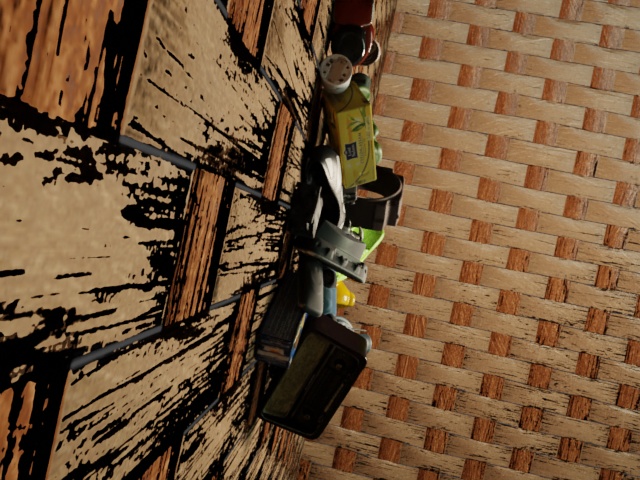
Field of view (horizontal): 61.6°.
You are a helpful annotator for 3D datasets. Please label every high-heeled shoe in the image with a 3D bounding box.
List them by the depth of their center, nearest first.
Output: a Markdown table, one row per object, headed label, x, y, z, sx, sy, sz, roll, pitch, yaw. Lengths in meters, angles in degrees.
| label | x | y | z | sx | sy | sz | roll | pitch | yaw |
| --- | --- | --- | --- | --- | --- | --- | --- | --- | --- |
| high-heeled shoe | -0.001 | -0.055 | 1.008 | 0.145 | 0.086 | 0.248 | -55 | 150 | -73 |

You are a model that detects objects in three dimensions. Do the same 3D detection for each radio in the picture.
| label | x | y | z | sx | sy | sz | roll | pitch | yaw |
| --- | --- | --- | --- | --- | --- | --- | --- | --- | --- |
| radio | -0.012 | 0.259 | 1.010 | 0.229 | 0.131 | 0.073 | -61 | -176 | 23 |

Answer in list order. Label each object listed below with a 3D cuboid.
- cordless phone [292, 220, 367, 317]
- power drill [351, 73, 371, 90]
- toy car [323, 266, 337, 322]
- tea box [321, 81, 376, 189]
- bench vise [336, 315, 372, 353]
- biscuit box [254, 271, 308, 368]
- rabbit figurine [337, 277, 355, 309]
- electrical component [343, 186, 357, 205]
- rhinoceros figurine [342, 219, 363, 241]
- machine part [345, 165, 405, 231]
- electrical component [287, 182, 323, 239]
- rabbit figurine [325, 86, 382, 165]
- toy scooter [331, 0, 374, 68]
| label | x | y | z | sx | sy | sz | roll | pitch | yaw |
| --- | --- | --- | --- | --- | --- | --- | --- | --- | --- |
| cordless phone | 0.020 | 0.070 | 0.975 | 0.089 | 0.146 | 0.184 | -39 | -146 | 35 |
| power drill | 0.081 | -0.299 | 1.379 | 0.207 | 0.086 | 0.232 | 81 | 17 | -53 |
| toy car | -0.017 | 0.125 | 1.094 | 0.109 | 0.103 | 0.161 | 94 | -1 | -70 |
| tea box | 0.055 | -0.193 | 0.998 | 0.098 | 0.068 | 0.169 | -114 | -172 | -47 |
| bench vise | -0.003 | 0.248 | 1.328 | 0.241 | 0.224 | 0.128 | 5 | -79 | 64 |
| biscuit box | -0.056 | 0.131 | 0.933 | 0.203 | 0.063 | 0.059 | -67 | 170 | -61 |
| rabbit figurine | 0.031 | 0.092 | 1.424 | 0.121 | 0.162 | 0.173 | 59 | 24 | -64 |
| electrical component | 0.053 | -0.164 | 1.259 | 0.114 | 0.058 | 0.134 | 88 | -3 | -54 |
| rhinoceros figurine | 0.032 | -0.002 | 1.187 | 0.190 | 0.073 | 0.112 | 14 | 70 | -58 |
| machine part | 0.112 | -0.118 | 1.378 | 0.201 | 0.201 | 0.087 | -71 | 169 | -51 |
| electrical component | -0.026 | -0.043 | 0.946 | 0.119 | 0.048 | 0.075 | 86 | 17 | -65 |
| rabbit figurine | 0.066 | -0.252 | 1.109 | 0.170 | 0.121 | 0.159 | 68 | 27 | -52 |
| toy scooter | 0.062 | -0.402 | 0.940 | 0.135 | 0.075 | 0.183 | -73 | 168 | -54 |
